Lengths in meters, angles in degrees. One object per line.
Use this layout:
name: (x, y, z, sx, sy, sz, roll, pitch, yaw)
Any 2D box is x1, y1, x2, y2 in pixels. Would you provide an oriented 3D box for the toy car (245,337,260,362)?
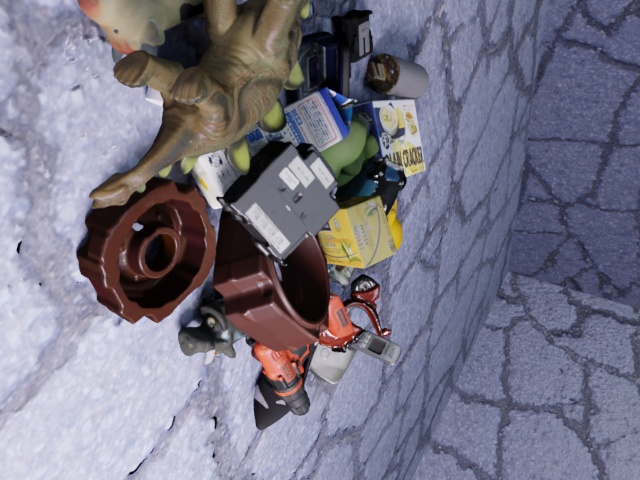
toy car: (-0.065, 0.127, 0.973, 0.089, 0.053, 0.202, 44, 64, -40)

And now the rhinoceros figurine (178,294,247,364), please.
rhinoceros figurine: (-0.140, 0.125, 0.824, 0.190, 0.073, 0.112, -10, 124, -62)

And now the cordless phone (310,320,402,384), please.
cordless phone: (0.070, 0.250, 1.152, 0.146, 0.184, 0.088, -56, 153, -30)

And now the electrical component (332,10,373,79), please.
electrical component: (0.057, -0.337, 0.947, 0.075, 0.048, 0.119, -40, 136, -46)

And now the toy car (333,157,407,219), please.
toy car: (0.079, -0.086, 0.990, 0.109, 0.103, 0.161, 11, 111, -42)

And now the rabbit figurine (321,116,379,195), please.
rabbit figurine: (0.016, -0.145, 0.870, 0.159, 0.121, 0.170, -49, -178, -8)

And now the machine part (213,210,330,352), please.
machine part: (-0.061, 0.045, 0.789, 0.201, 0.087, 0.201, 46, 34, -45)

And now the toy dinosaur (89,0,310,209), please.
toy dinosaur: (-0.074, -0.200, 0.577, 0.471, 0.105, 0.198, -55, 168, -22)

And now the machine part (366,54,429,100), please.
machine part: (0.163, -0.334, 1.112, 0.243, 0.079, 0.079, -19, 121, -59)

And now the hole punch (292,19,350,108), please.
hole punch: (0.003, -0.270, 0.861, 0.116, 0.092, 0.142, -86, 173, -59)

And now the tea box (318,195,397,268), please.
tea box: (0.041, -0.015, 0.864, 0.068, 0.170, 0.098, -23, 100, -22)

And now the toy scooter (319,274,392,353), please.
toy scooter: (0.071, 0.172, 1.119, 0.184, 0.135, 0.075, -39, -177, -5)

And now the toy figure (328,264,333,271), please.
toy figure: (-0.004, -0.003, 0.970, 0.064, 0.058, 0.154, -12, 95, -20)

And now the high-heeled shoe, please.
high-heeled shoe: (-0.052, 0.219, 0.993, 0.249, 0.086, 0.145, -67, 179, -51)

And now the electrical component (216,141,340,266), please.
electrical component: (-0.042, -0.053, 0.655, 0.134, 0.058, 0.114, -46, 123, -16)

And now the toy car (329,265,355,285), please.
toy car: (0.028, 0.031, 1.089, 0.073, 0.056, 0.201, -65, 152, -15)

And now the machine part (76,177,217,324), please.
machine part: (-0.204, 0.010, 0.648, 0.179, 0.056, 0.179, -36, 135, -48)

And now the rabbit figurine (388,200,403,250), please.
rabbit figurine: (0.117, -0.043, 1.151, 0.173, 0.122, 0.162, 39, 46, -40)

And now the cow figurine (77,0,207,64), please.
cow figurine: (-0.162, -0.254, 0.551, 0.195, 0.086, 0.127, -38, 130, -49)
